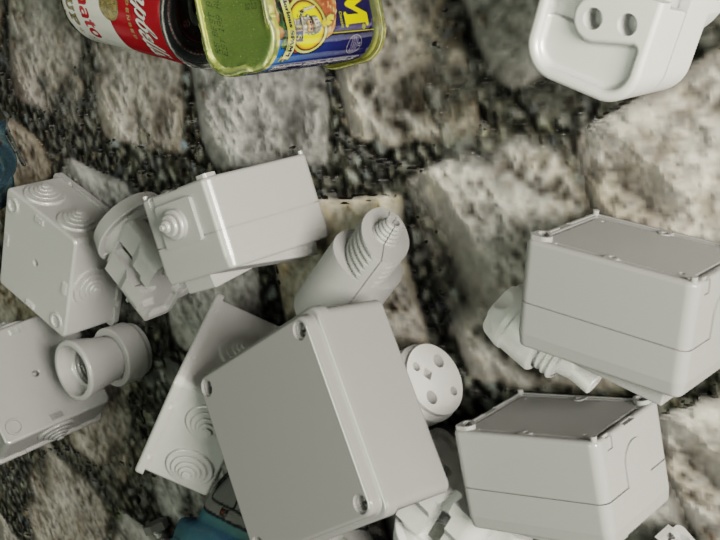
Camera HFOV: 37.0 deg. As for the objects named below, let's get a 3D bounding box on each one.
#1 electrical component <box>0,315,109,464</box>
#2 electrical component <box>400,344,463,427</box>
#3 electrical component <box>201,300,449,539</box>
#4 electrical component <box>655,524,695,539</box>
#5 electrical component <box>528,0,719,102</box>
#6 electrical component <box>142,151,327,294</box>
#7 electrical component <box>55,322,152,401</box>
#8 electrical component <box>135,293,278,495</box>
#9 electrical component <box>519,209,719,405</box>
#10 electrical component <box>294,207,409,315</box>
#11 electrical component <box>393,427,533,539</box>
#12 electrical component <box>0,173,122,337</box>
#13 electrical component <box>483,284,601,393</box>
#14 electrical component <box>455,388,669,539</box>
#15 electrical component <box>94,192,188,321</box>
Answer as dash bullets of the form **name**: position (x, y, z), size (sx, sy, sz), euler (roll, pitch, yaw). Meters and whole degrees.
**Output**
- **electrical component**: position (-0.249, 0.085, 0.811), size (0.099, 0.100, 0.048), euler (60, 146, 10)
- **electrical component**: position (0.023, 0.069, 0.596), size (0.055, 0.045, 0.045), euler (-32, 81, 43)
- **electrical component**: position (-0.022, 0.085, 0.568), size (0.109, 0.056, 0.108), euler (-33, 72, 43)
- **electrical component**: position (0.142, 0.160, 0.520), size (0.081, 0.042, 0.063), euler (50, 127, 18)
- **electrical component**: position (0.116, -0.122, 0.442), size (0.054, 0.059, 0.095), euler (31, 122, 31)
- **electrical component**: position (-0.074, -0.025, 0.618), size (0.062, 0.096, 0.061), euler (-14, 95, 43)
- **electrical component**: position (-0.184, 0.065, 0.775), size (0.045, 0.055, 0.045), euler (15, 113, 39)
- **electrical component**: position (-0.092, 0.078, 0.669), size (0.048, 0.099, 0.099), euler (25, 125, -5)
- **electrical component**: position (0.116, 0.014, 0.482), size (0.096, 0.062, 0.061), euler (18, 115, 37)
- **electrical component**: position (0.000, 0.000, 0.596), size (0.043, 0.043, 0.081), euler (51, 131, 18)
- **electrical component**: position (0.052, 0.133, 0.582), size (0.078, 0.058, 0.057), euler (42, 124, 25)
- **electrical component**: position (-0.218, -0.011, 0.786), size (0.100, 0.048, 0.099), euler (34, 124, 29)
- **electrical component**: position (0.092, 0.036, 0.530), size (0.061, 0.035, 0.035), euler (42, 128, 22)
- **electrical component**: position (0.094, 0.098, 0.529), size (0.096, 0.062, 0.061), euler (-2, 102, 43)
- **electrical component**: position (-0.138, -0.014, 0.707), size (0.057, 0.058, 0.078), euler (48, 129, 16)
